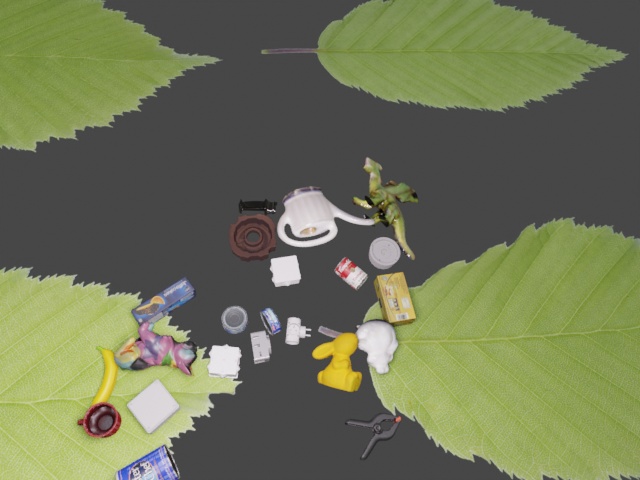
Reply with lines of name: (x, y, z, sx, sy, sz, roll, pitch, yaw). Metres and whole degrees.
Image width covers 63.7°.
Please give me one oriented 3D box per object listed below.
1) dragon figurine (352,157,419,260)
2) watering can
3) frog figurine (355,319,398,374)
dragon figurine: (0.279, -0.135, 1.919, 0.246, 0.120, 0.413, -33, 79, -29)
watering can: (0.006, -0.093, 1.854, 0.349, 0.102, 0.228, -15, 66, -14)
frog figurine: (0.182, 0.339, 1.643, 0.137, 0.120, 0.163, 15, 49, -20)
